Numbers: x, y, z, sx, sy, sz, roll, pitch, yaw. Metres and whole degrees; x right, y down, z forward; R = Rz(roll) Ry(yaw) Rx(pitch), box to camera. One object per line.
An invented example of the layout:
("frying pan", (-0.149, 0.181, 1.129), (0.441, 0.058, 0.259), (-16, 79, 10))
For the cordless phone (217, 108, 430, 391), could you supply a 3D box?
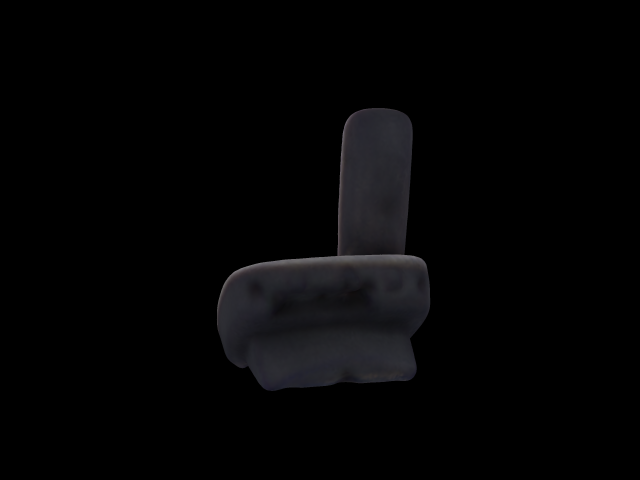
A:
("cordless phone", (0.004, 0.001, 0.400), (0.148, 0.185, 0.094), (-2, 5, -23))
